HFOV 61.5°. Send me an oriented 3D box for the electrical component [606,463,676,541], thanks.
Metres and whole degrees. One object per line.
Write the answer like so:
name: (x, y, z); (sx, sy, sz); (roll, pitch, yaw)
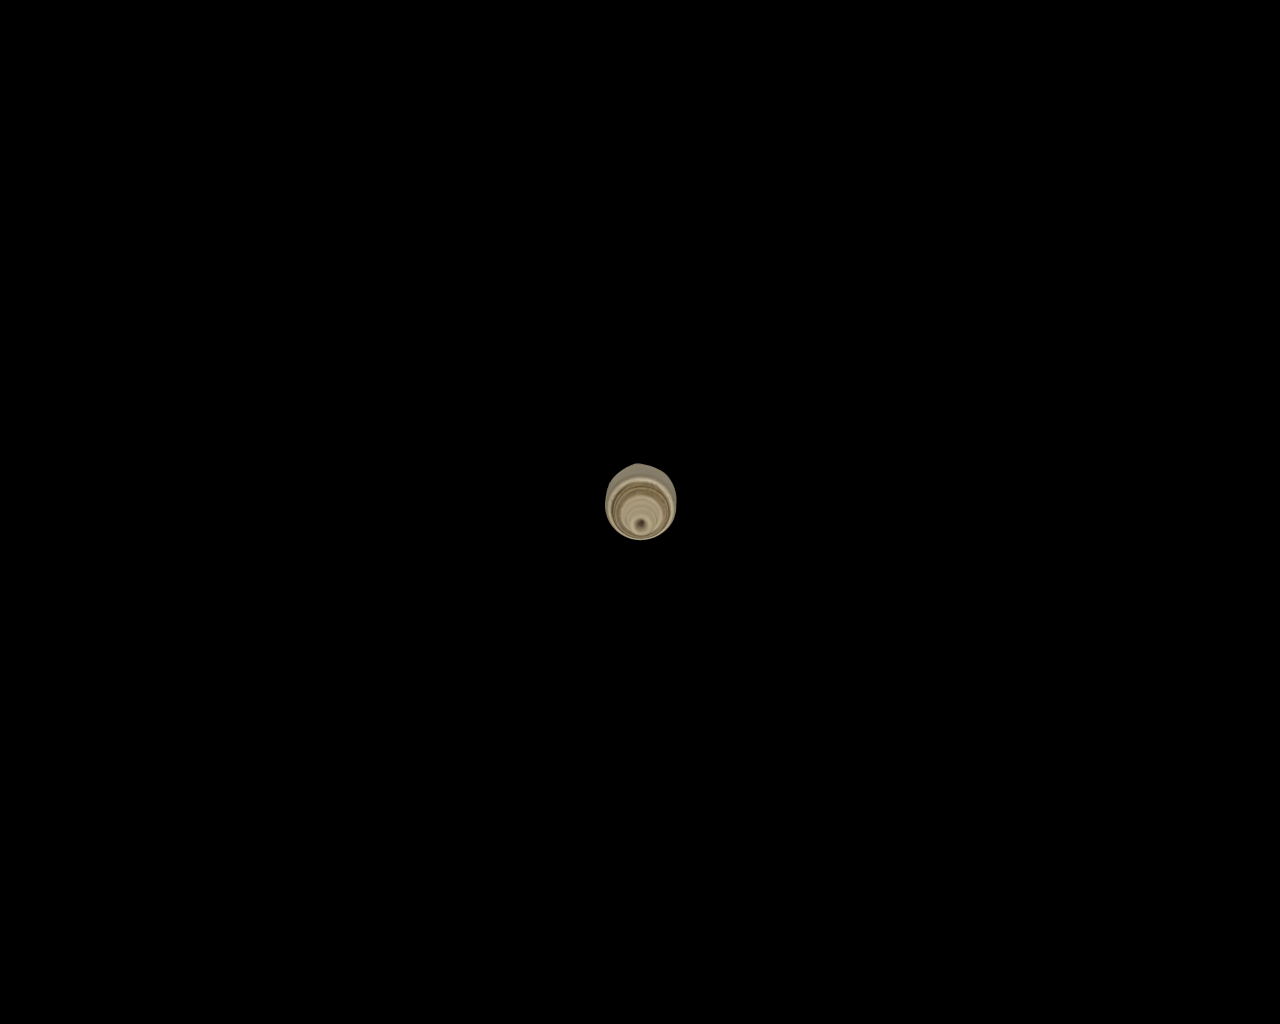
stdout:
electrical component: (0.001, -0.003, 0.650); (0.043, 0.043, 0.062); (0, 20, 0)
